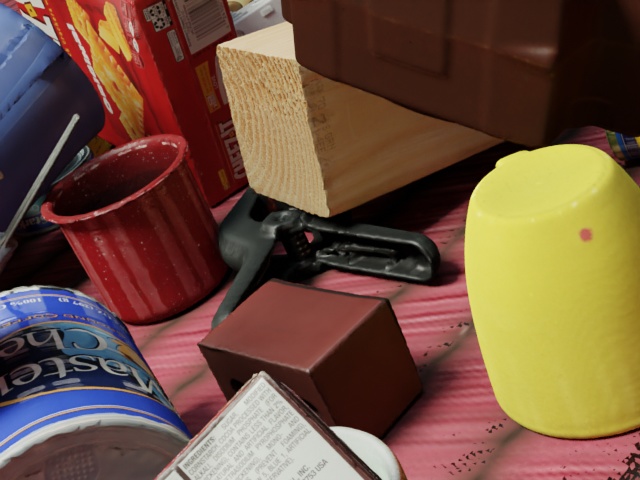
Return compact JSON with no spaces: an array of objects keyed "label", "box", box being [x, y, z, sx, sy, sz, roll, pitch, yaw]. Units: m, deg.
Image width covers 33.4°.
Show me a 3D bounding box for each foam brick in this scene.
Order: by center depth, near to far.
[{"label":"foam brick","box":[-0.004,0.056,0.472,0.078,0.053,0.051,6,39,47]}]

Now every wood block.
[{"label":"wood block","box":[0.057,-0.096,0.619,0.205,0.090,0.091,-24,25,-26]}]

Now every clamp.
[{"label":"clamp","box":[-0.004,0.001,0.592,0.120,0.039,0.171,-12,27,-1]}]

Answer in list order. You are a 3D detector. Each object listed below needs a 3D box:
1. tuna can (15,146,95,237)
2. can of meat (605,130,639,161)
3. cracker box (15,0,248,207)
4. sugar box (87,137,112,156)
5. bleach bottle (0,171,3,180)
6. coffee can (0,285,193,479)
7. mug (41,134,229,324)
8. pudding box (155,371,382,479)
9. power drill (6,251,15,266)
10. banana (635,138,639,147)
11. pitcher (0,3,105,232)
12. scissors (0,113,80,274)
[{"label":"tuna can","box":[-0.212,-0.040,0.840,0.086,0.033,0.086,-19,27,10]},{"label":"can of meat","box":[0.201,-0.088,0.564,0.084,0.057,0.102,-8,31,34]},{"label":"cracker box","box":[-0.136,-0.136,0.765,0.072,0.164,0.214,-36,41,-23]},{"label":"sugar box","box":[-0.267,-0.073,0.933,0.176,0.048,0.093,-16,28,14]},{"label":"bleach bottle","box":[-0.189,0.077,0.417,0.251,0.068,0.103,-62,29,10]},{"label":"coffee can","box":[-0.107,0.090,0.438,0.102,0.103,0.140,-30,27,-12]},{"label":"mug","box":[-0.107,-0.009,0.643,0.093,0.081,0.117,-27,27,-5]},{"label":"pudding box","box":[-0.007,0.108,0.303,0.090,0.039,0.113,-45,73,-5]},{"label":"power drill","box":[-0.334,-0.025,0.801,0.187,0.057,0.184,-28,65,4]},{"label":"banana","box":[0.203,-0.027,0.443,0.037,0.069,0.198,7,2,-31]},{"label":"pitcher","box":[-0.251,-0.032,0.663,0.145,0.149,0.242,22,63,21]},{"label":"scissors","box":[-0.197,0.011,0.650,0.202,0.016,0.096,-59,13,0]}]
